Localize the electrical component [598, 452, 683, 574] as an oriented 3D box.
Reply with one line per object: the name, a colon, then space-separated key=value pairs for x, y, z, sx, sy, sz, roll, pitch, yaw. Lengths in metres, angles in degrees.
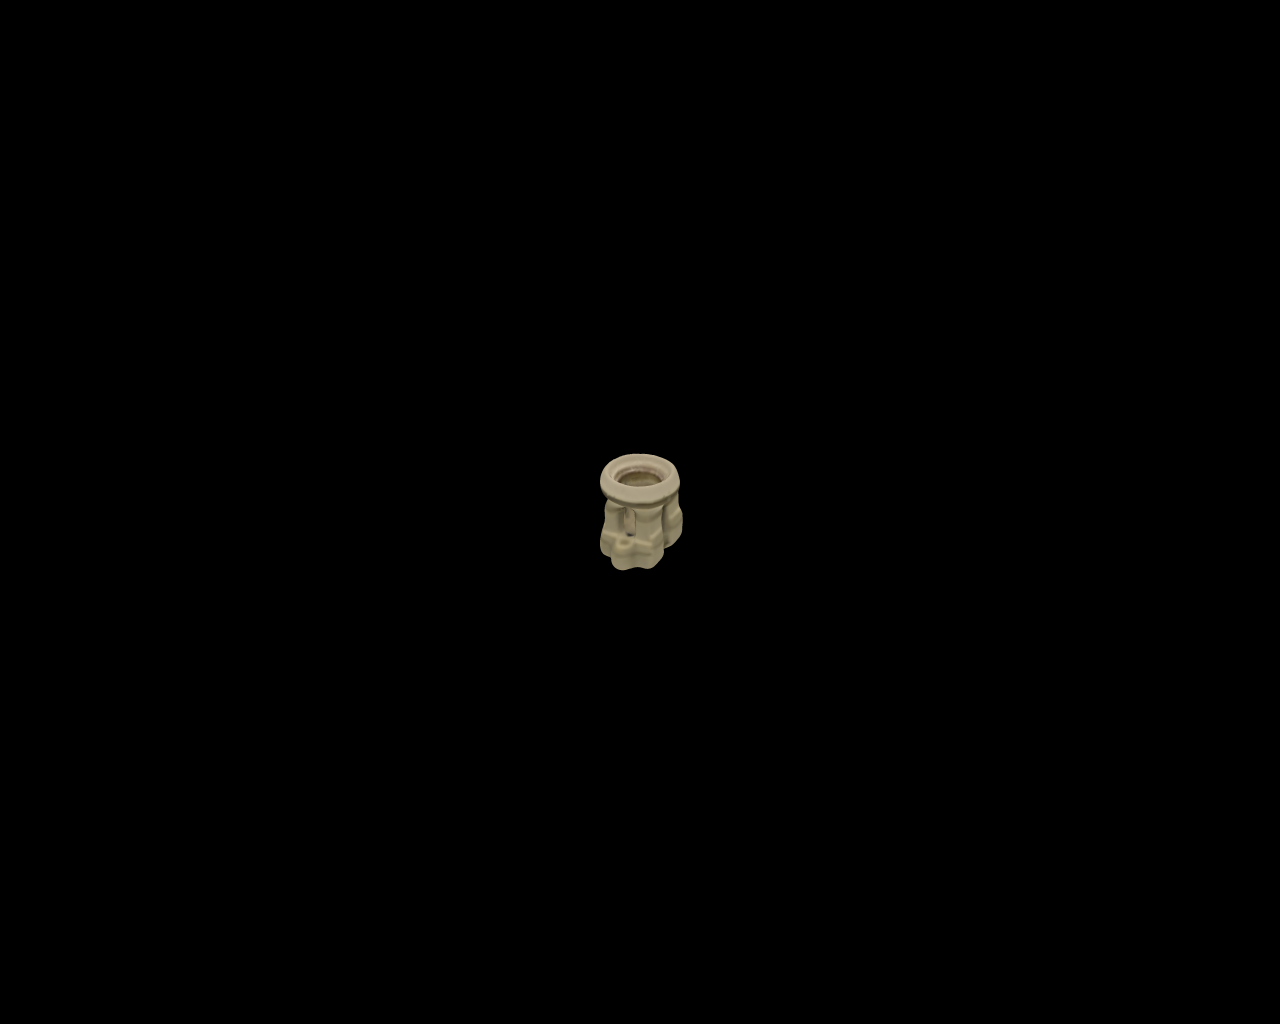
electrical component: x=0.001 y=-0.003 z=0.650 sx=0.048 sy=0.055 sz=0.066 roll=16 pitch=37 yaw=22
